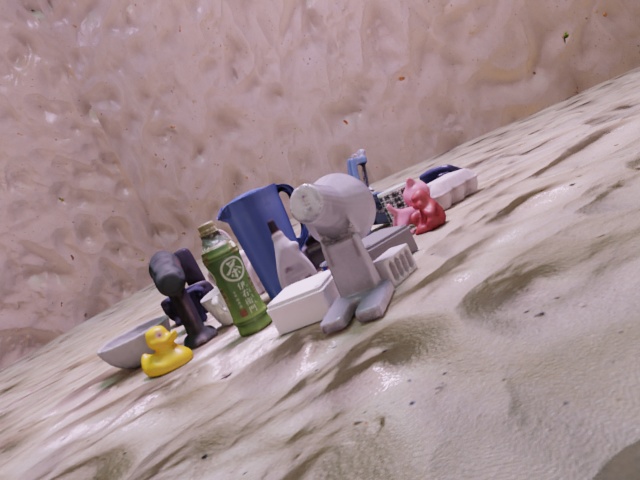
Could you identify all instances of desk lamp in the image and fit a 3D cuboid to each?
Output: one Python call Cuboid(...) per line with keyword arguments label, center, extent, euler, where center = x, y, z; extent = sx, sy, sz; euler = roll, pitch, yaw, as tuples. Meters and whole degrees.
Cuboid(label="desk lamp", center=(0.032, 0.004, 0.884), extent=(0.117, 0.213, 0.203), euler=(-23, 7, 18))

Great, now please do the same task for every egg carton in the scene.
Cuboid(label="egg carton", center=(0.319, -0.124, 1.433), extent=(0.151, 0.069, 0.107), euler=(-29, 8, -27))

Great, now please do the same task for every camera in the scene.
Cuboid(label="camera", center=(0.013, 0.005, 1.423), extent=(0.143, 0.101, 0.137), euler=(-25, 7, 5))

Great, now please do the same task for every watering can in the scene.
Cuboid(label="watering can", center=(-0.215, 0.059, 1.443), extent=(0.173, 0.194, 0.101), euler=(-25, 7, 4))

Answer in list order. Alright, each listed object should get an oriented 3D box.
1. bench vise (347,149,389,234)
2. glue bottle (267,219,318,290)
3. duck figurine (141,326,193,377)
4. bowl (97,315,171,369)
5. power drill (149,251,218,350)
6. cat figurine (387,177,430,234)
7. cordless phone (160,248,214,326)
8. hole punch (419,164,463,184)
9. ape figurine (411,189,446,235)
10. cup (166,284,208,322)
Cuboid(label="bench vise", center=(0.110, -0.120, 1.522), extent=(0.208, 0.220, 0.121), euler=(-31, 9, -37))
Cuboid(label="glue bottle", center=(-0.061, 0.038, 1.134), extent=(0.078, 0.173, 0.037), euler=(-26, 7, -4))
Cuboid(label="duck figurine", center=(-0.304, 0.207, 1.093), extent=(0.104, 0.086, 0.078), euler=(-23, 7, 21))
Cuboid(label="bowl", center=(-0.394, 0.235, 1.255), extent=(0.167, 0.075, 0.167), euler=(-25, 7, 4))
Cuboid(label="power drill", center=(-0.297, 0.120, 1.209), extent=(0.076, 0.208, 0.229), euler=(-27, 7, -15))
Cuboid(label="cat figurine", center=(0.209, -0.082, 1.306), extent=(0.128, 0.118, 0.067), euler=(-28, 7, -17))
Cuboid(label="cordless phone", center=(-0.375, 0.125, 1.559), extent=(0.147, 0.185, 0.094), euler=(-26, 7, -7))
Cuboid(label="hole punch", center=(0.342, -0.167, 1.583), extent=(0.108, 0.091, 0.101), euler=(-20, 9, 40))
Cuboid(label="ape figurine", center=(0.225, -0.066, 1.233), extent=(0.076, 0.092, 0.078), euler=(-26, 7, -3))
Cuboid(label="cup", center=(-0.307, 0.163, 1.400), extent=(0.117, 0.095, 0.092), euler=(-20, 9, 37))
